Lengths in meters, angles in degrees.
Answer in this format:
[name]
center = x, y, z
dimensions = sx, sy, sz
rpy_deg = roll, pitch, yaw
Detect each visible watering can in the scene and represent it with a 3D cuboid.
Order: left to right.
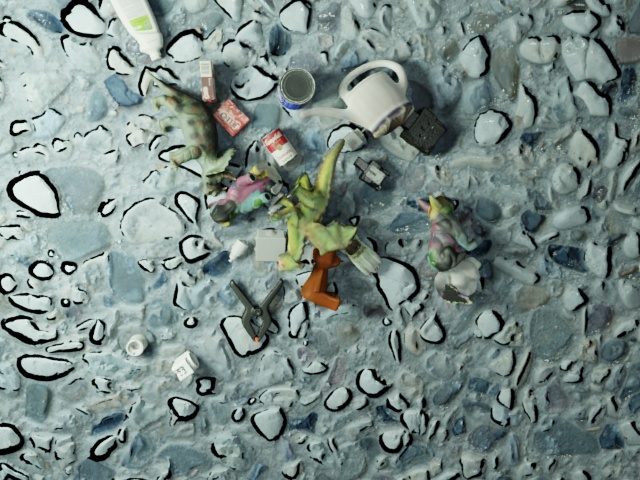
[watering can]
center = 0.131, -0.398, 1.539
dimensions = 0.349, 0.103, 0.226
rpy_deg = -36, 79, -9

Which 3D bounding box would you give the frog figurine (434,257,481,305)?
[frog figurine]
center = 0.443, 0.120, 1.652
dimensions = 0.137, 0.120, 0.163
rpy_deg = 28, 56, -1

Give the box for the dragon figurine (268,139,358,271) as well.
[dragon figurine]
center = 0.005, -0.076, 1.501
dimensions = 0.241, 0.122, 0.411
rpy_deg = 44, 87, -9
